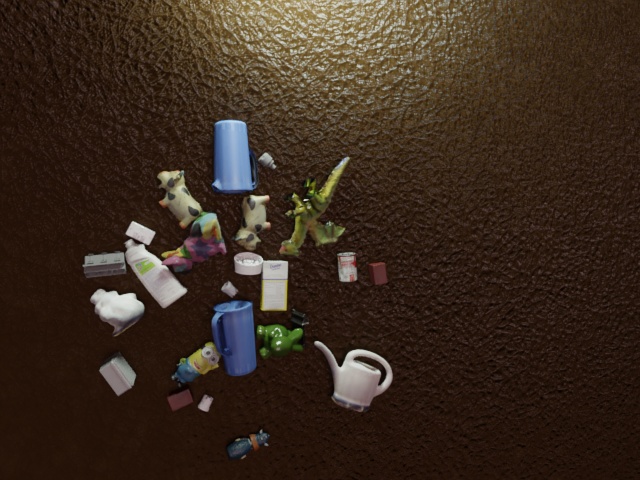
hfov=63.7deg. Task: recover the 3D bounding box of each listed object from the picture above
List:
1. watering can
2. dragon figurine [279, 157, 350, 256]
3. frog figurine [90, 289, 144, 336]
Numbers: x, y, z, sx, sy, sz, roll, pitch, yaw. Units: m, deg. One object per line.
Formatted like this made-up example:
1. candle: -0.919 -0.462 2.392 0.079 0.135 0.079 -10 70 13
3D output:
1. watering can: 0.105 0.507 1.906 0.346 0.104 0.225 21 87 -17
2. dragon figurine: 0.006 -0.095 1.882 0.413 0.123 0.239 -38 119 -10
3. frog figurine: -0.656 0.214 1.672 0.139 0.121 0.159 -37 94 -45
